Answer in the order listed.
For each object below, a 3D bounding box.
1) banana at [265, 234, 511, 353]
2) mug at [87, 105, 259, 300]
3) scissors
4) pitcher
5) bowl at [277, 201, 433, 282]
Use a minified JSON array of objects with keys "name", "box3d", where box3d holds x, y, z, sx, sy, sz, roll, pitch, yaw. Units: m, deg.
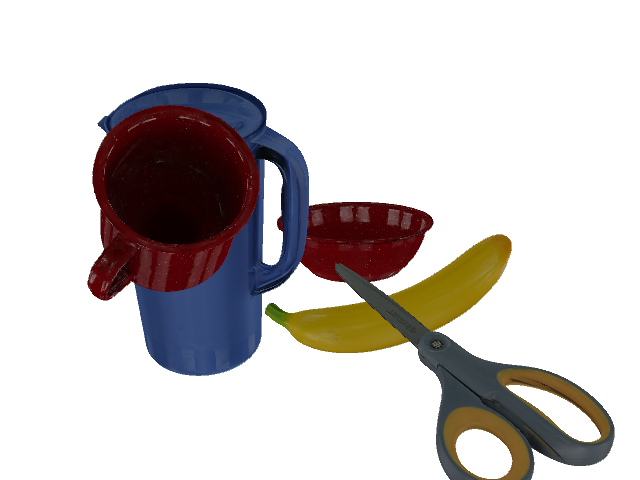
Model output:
[{"name":"banana","box3d":[0.060,0.044,0.795,0.197,0.070,0.037,-15,-35,-8]},{"name":"mug","box3d":[-0.094,-0.011,0.625,0.093,0.117,0.082,34,-26,3]},{"name":"scissors","box3d":[0.057,0.073,0.571,0.202,0.016,0.096,25,46,33]},{"name":"pitcher","box3d":[-0.099,-0.003,0.928,0.144,0.243,0.149,-14,34,-20]},{"name":"bowl","box3d":[0.036,0.004,1.101,0.162,0.055,0.162,-1,15,0]}]
